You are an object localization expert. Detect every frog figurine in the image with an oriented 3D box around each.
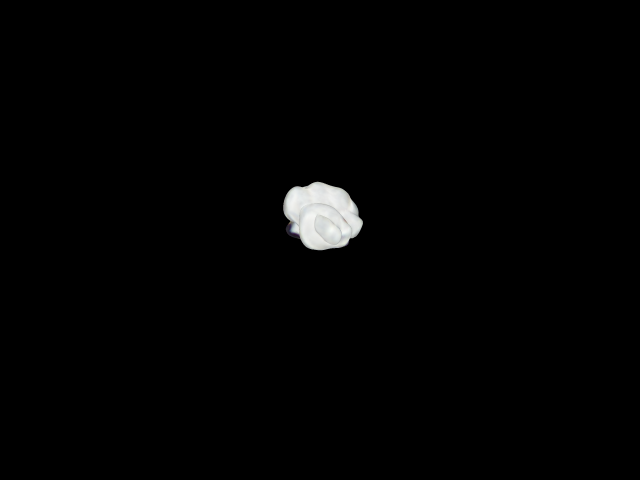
[{"bbox_3d":[0.003,-0.043,0.850,0.137,0.123,0.158,32,-6,4],"label":"frog figurine"}]
